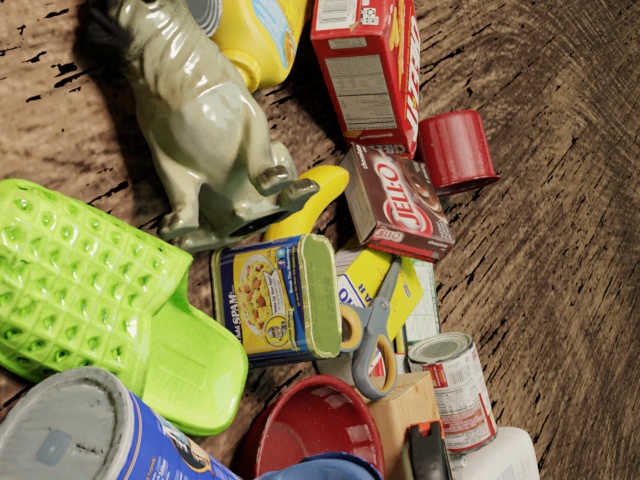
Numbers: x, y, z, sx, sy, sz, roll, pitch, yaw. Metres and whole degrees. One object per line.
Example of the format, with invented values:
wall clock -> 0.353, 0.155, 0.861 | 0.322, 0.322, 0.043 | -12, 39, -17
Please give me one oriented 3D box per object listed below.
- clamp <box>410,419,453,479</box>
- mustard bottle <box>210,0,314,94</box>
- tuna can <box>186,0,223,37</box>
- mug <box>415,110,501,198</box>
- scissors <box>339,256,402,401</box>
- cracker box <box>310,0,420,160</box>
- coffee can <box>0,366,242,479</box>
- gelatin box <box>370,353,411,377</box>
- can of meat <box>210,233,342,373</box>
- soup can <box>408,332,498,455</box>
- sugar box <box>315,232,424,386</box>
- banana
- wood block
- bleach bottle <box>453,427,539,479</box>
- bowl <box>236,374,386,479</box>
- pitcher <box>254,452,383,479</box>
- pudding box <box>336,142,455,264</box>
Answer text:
clamp -> 0.094, 0.224, 0.835 | 0.120, 0.039, 0.171 | 68, 11, -72
mustard bottle -> -0.053, -0.184, 0.901 | 0.096, 0.058, 0.191 | 61, 33, -40
tuna can -> -0.113, -0.193, 0.820 | 0.086, 0.034, 0.086 | 28, 57, -55
mug -> 0.149, -0.096, 1.220 | 0.117, 0.093, 0.081 | 97, -19, -83
scissors -> 0.038, 0.054, 0.932 | 0.096, 0.016, 0.201 | 38, 32, -23
cracker box -> 0.051, -0.197, 1.019 | 0.213, 0.072, 0.164 | 65, 27, -61
coffee can -> -0.114, 0.153, 0.630 | 0.140, 0.103, 0.102 | 50, 40, -42
gelatin box -> 0.066, 0.147, 1.033 | 0.089, 0.030, 0.073 | 9, 72, -63
can of meat -> -0.033, 0.049, 0.831 | 0.057, 0.084, 0.102 | 9, 73, -60
soup can -> 0.130, 0.150, 1.047 | 0.068, 0.069, 0.102 | -41, 118, -58
sugar box -> 0.040, 0.055, 1.002 | 0.093, 0.048, 0.176 | 68, 29, -17
banana -> -0.016, -0.008, 0.928 | 0.069, 0.037, 0.197 | 52, 38, -35
wood block -> 0.063, 0.230, 0.938 | 0.090, 0.091, 0.206 | -20, 99, -61
bleach bottle -> 0.160, 0.280, 1.128 | 0.250, 0.068, 0.102 | -13, 92, -59
bowl -> -0.016, 0.187, 0.832 | 0.161, 0.055, 0.162 | 13, 73, -50
pitcher -> 0.024, 0.279, 0.717 | 0.149, 0.145, 0.243 | -46, 122, -37
pudding box -> 0.071, -0.035, 1.023 | 0.089, 0.039, 0.113 | 14, 39, -30
